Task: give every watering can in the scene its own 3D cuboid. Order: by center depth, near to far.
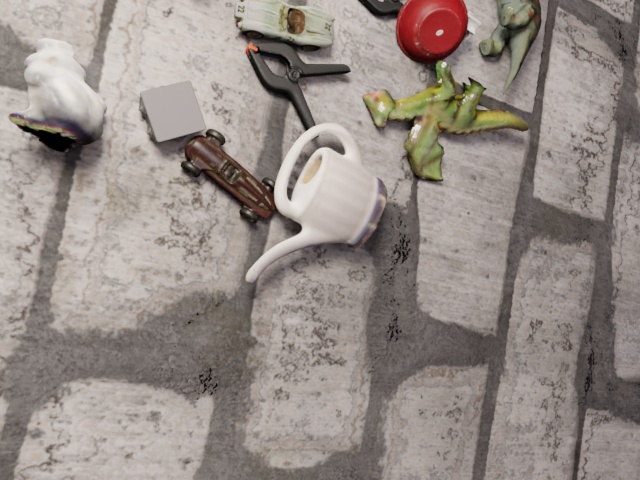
[{"bbox_3d":[0.003,-0.050,0.985,0.223,0.104,0.351,27,78,-24],"label":"watering can"}]

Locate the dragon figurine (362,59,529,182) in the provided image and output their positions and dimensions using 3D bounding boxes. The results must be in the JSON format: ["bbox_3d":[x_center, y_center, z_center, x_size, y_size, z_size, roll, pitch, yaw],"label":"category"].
[{"bbox_3d":[0.279,-0.245,1.143,0.408,0.123,0.241,24,97,-22],"label":"dragon figurine"}]

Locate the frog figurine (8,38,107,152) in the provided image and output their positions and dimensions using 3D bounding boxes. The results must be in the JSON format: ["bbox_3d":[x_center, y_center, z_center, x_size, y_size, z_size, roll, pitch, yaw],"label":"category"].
[{"bbox_3d":[-0.390,-0.229,0.795,0.136,0.122,0.161,30,65,-57],"label":"frog figurine"}]
